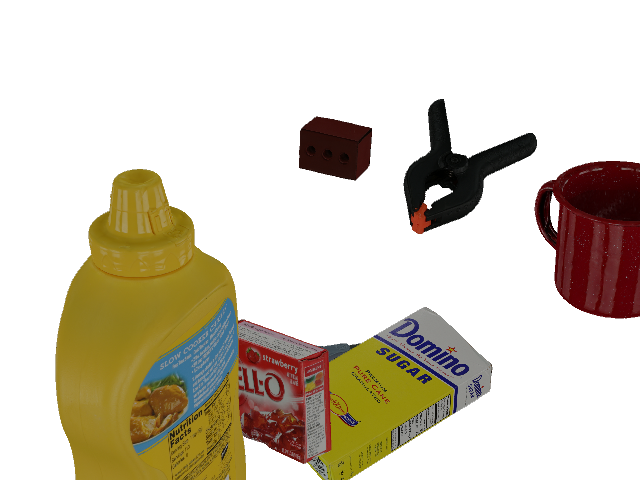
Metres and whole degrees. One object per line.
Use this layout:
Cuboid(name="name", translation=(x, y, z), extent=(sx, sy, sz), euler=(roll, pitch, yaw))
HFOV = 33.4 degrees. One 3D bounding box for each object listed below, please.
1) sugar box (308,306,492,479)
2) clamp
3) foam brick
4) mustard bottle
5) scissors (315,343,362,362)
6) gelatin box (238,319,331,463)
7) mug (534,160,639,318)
Cuboid(name="sugar box", translation=(0.054, 0.133, 0.931), extent=(0.176, 0.048, 0.093), euler=(-30, 50, -21))
Cuboid(name="clamp", translation=(0.130, -0.079, 1.090), extent=(0.120, 0.039, 0.171), euler=(28, 55, 28))
Cuboid(name="foam brick", translation=(0.018, -0.113, 1.299), extent=(0.078, 0.053, 0.051), euler=(14, 30, 20))
Cuboid(name="mustard bottle", translation=(-0.070, 0.060, 0.450), extent=(0.058, 0.192, 0.096), euler=(15, 32, 25))
Cuboid(name="scissors", translation=(0.019, 0.136, 1.209), extent=(0.201, 0.016, 0.096), euler=(0, 25, -8))
Cuboid(name="gelatin box", translation=(-0.033, 0.100, 0.718), extent=(0.089, 0.073, 0.030), euler=(14, 23, 43))
Cuboid(name="mug", translation=(0.199, -0.004, 0.754), extent=(0.093, 0.081, 0.117), euler=(-27, 38, -34))
